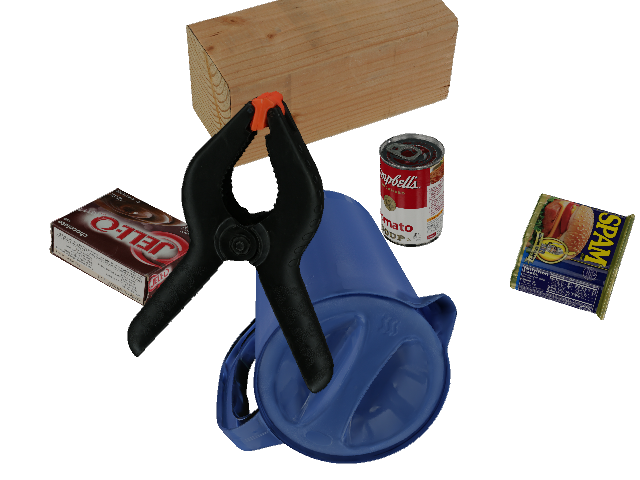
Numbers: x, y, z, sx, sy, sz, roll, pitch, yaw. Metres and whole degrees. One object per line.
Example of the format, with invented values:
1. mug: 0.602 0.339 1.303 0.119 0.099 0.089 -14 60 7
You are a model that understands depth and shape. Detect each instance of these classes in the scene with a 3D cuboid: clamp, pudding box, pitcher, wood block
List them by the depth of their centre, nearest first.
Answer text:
1. clamp: -0.052 0.003 0.598 0.120 0.171 0.039 1 14 1
2. pitcher: 0.001 0.056 0.818 0.149 0.145 0.243 7 21 -9
3. wood block: 0.002 -0.148 0.898 0.205 0.090 0.091 -20 -38 -18
4. pudding box: -0.170 0.004 0.951 0.114 0.039 0.089 24 33 22

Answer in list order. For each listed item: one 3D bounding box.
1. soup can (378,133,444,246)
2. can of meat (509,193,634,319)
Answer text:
1. soup can: 0.097 -0.053 1.131 0.068 0.102 0.068 -2 36 2
2. can of meat: 0.220 0.011 0.931 0.084 0.057 0.102 17 46 16
